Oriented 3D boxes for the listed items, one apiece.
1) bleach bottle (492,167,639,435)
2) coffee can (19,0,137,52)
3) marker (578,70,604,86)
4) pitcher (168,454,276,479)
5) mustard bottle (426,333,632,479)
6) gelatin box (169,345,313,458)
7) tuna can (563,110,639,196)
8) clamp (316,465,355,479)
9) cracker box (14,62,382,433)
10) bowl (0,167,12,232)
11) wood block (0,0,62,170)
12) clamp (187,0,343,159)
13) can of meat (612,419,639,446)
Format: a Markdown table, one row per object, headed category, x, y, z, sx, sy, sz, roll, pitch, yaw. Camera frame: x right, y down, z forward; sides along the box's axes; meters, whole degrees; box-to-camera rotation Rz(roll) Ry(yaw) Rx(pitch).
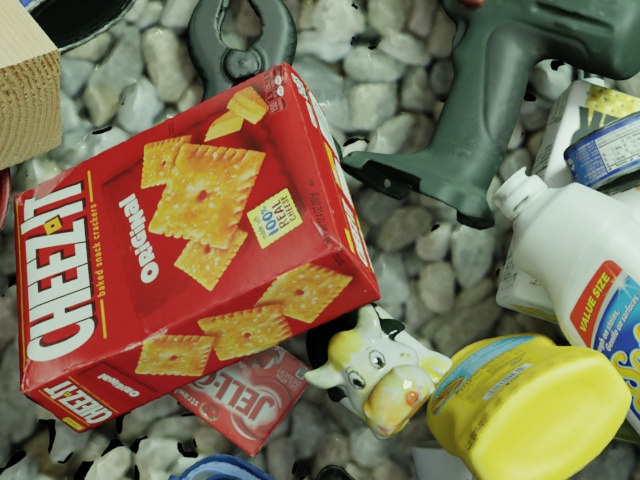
| category | x | y | z | sx | sy | sz | roll | pitch | yaw |
| --- | --- | --- | --- | --- | --- | --- | --- | --- | --- |
| bleach bottle | 0.195 | 0.060 | 0.637 | 0.251 | 0.103 | 0.067 | 47 | 43 | 11 |
| coffee can | -0.202 | -0.213 | 0.740 | 0.102 | 0.103 | 0.140 | -30 | 84 | -5 |
| marker | 0.198 | -0.160 | 0.782 | 0.020 | 0.020 | 0.121 | 2 | 82 | -1 |
| pitcher | -0.029 | 0.258 | 0.675 | 0.243 | 0.145 | 0.149 | 32 | 96 | 0 |
| mustard bottle | 0.114 | 0.098 | 0.658 | 0.096 | 0.192 | 0.058 | -38 | 95 | -4 |
| gelatin box | -0.058 | 0.095 | 0.737 | 0.089 | 0.030 | 0.073 | 37 | 83 | 4 |
| tuna can | 0.197 | -0.055 | 0.666 | 0.086 | 0.086 | 0.034 | -20 | 80 | -4 |
| clamp | 0.089 | 0.230 | 0.673 | 0.036 | 0.165 | 0.210 | -32 | 93 | -29 |
| cracker box | -0.086 | 0.001 | 0.668 | 0.214 | 0.072 | 0.164 | -24 | 50 | 11 |
| bowl | -0.288 | -0.031 | 0.736 | 0.162 | 0.055 | 0.162 | 0 | 81 | -1 |
| wood block | -0.258 | -0.141 | 0.688 | 0.090 | 0.090 | 0.206 | -27 | 63 | -29 |
| clamp | -0.062 | -0.115 | 0.763 | 0.120 | 0.039 | 0.171 | -15 | 83 | -6 |
| can of meat | 0.206 | 0.107 | 0.713 | 0.102 | 0.084 | 0.057 | 13 | 82 | 1 |
